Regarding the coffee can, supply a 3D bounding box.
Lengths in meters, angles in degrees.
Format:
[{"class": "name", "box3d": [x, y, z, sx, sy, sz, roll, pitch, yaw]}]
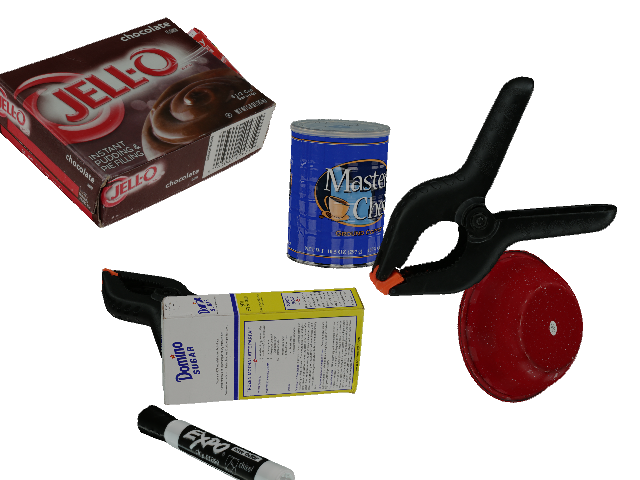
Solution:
[{"class": "coffee can", "box3d": [0.018, -0.051, 1.112, 0.103, 0.140, 0.103, 2, 13, -1]}]

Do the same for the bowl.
[{"class": "bowl", "box3d": [0.220, 0.090, 1.106, 0.161, 0.162, 0.055, 0, -2, -34]}]

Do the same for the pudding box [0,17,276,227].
[{"class": "pudding box", "box3d": [-0.094, -0.064, 0.544, 0.090, 0.039, 0.113, 41, 46, 23]}]

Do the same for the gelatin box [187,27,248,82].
[{"class": "gelatin box", "box3d": [-0.099, -0.101, 0.795, 0.073, 0.089, 0.030, 47, 1, -24]}]

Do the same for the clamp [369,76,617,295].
[{"class": "clamp", "box3d": [0.114, -0.013, 0.723, 0.171, 0.120, 0.039, -44, 6, 6]}]

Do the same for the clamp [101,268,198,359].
[{"class": "clamp", "box3d": [-0.164, 0.074, 1.117, 0.210, 0.036, 0.164, 17, 21, 29]}]

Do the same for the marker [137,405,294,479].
[{"class": "marker", "box3d": [-0.066, 0.124, 0.637, 0.121, 0.020, 0.020, 16, 10, 38]}]

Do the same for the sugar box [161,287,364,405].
[{"class": "sugar box", "box3d": [-0.053, 0.093, 0.951, 0.176, 0.093, 0.048, 0, 26, -8]}]
